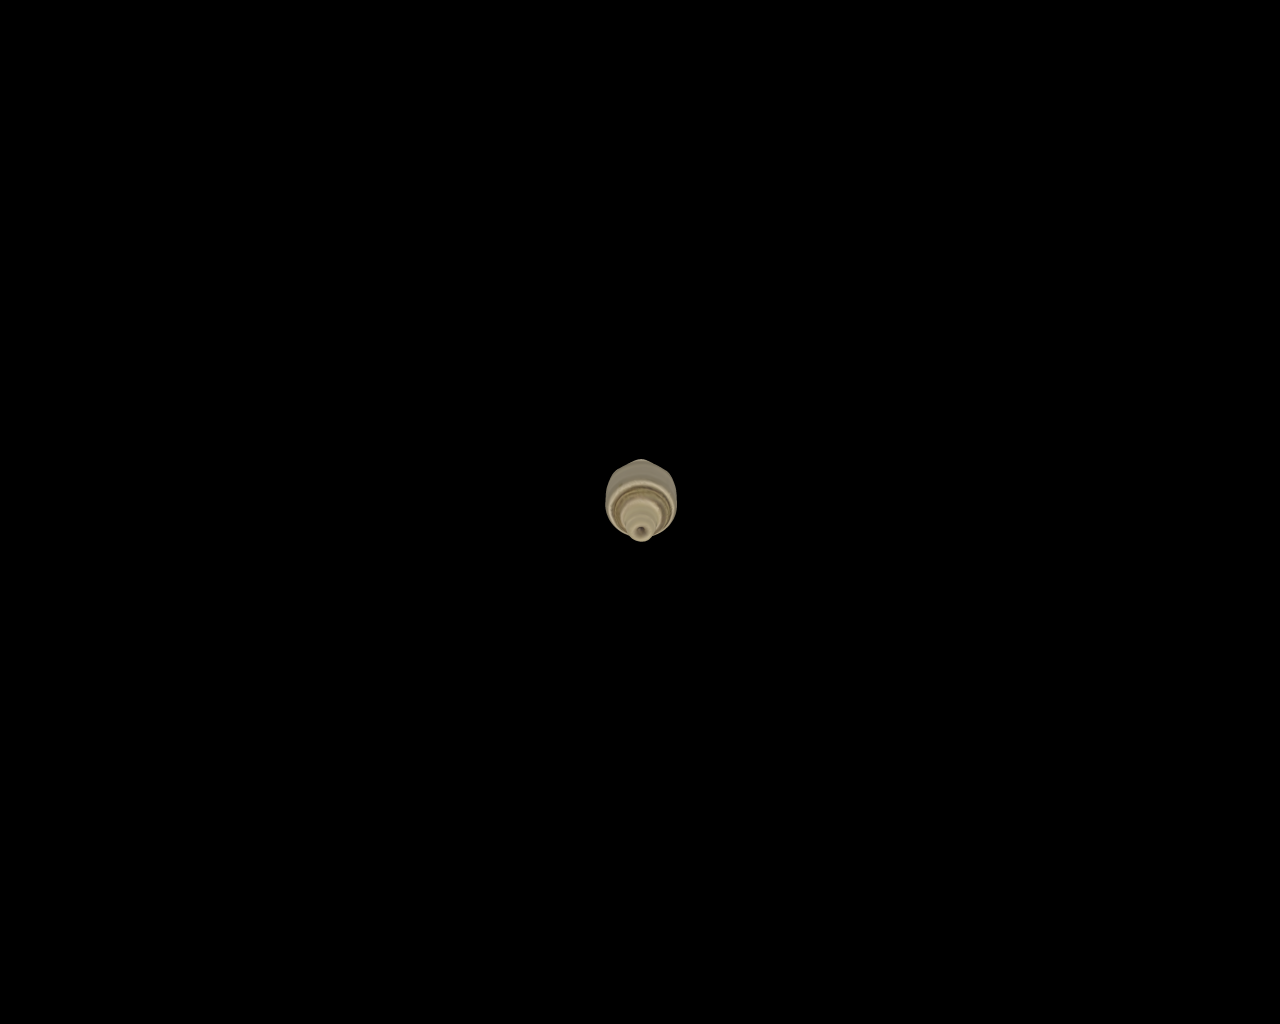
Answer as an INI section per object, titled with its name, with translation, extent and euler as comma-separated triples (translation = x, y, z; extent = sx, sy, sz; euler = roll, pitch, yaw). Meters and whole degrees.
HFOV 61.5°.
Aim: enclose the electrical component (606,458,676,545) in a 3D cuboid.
[electrical component]
translation = 0.001, -0.003, 0.650
extent = 0.043, 0.043, 0.062
euler = 0, 29, 0
